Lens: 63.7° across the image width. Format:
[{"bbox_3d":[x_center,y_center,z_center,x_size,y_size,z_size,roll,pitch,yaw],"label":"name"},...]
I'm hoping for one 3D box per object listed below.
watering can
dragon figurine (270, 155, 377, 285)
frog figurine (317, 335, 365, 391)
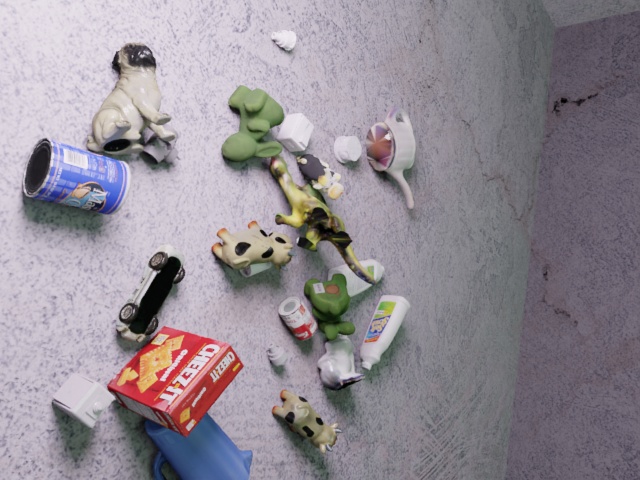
[{"bbox_3d":[0.249,-0.264,1.688,0.226,0.104,0.346,-11,99,-49],"label":"watering can"},{"bbox_3d":[0.004,-0.067,1.336,0.405,0.121,0.248,45,23,-25],"label":"dragon figurine"},{"bbox_3d":[0.047,0.344,1.482,0.138,0.120,0.162,-2,57,-42],"label":"frog figurine"}]
